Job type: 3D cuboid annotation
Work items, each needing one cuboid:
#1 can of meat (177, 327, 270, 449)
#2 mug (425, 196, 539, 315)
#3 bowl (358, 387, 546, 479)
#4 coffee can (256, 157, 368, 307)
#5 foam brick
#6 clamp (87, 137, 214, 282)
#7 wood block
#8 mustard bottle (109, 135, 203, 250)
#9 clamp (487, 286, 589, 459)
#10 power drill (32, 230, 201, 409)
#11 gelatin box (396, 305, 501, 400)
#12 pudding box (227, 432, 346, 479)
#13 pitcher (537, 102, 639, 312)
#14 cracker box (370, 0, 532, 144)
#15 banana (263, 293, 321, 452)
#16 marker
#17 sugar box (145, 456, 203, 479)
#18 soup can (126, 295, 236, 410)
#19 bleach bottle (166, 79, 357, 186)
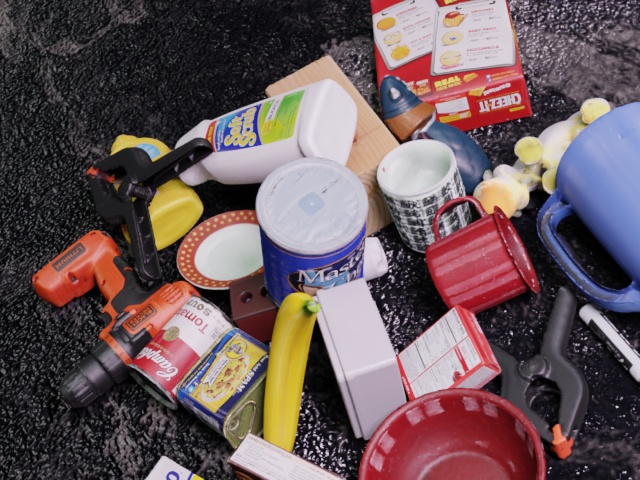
[{"bbox_3d":[-0.081,0.145,1.060,0.084,0.057,0.102,26,66,39],"label":"can of meat"},{"bbox_3d":[0.150,0.015,1.034,0.082,0.093,0.117,-27,86,18],"label":"mug"},{"bbox_3d":[0.117,0.210,0.918,0.162,0.055,0.162,-12,48,14],"label":"bowl"},{"bbox_3d":[-0.007,0.001,1.027,0.103,0.140,0.103,0,60,0],"label":"coffee can"},{"bbox_3d":[-0.049,0.068,1.116,0.078,0.051,0.053,-18,47,8],"label":"foam brick"},{"bbox_3d":[-0.201,-0.063,1.209,0.210,0.036,0.164,33,97,49],"label":"clamp"},{"bbox_3d":[0.024,-0.108,1.209,0.091,0.090,0.206,-28,46,-3],"label":"wood block"},{"bbox_3d":[-0.215,-0.071,1.303,0.096,0.058,0.192,-38,46,4],"label":"mustard bottle"},{"bbox_3d":[0.204,0.116,0.972,0.120,0.039,0.171,-32,45,8],"label":"clamp"},{"bbox_3d":[-0.244,0.083,1.187,0.184,0.057,0.188,-39,50,-16],"label":"power drill"},{"bbox_3d":[0.118,0.116,0.994,0.089,0.030,0.073,-43,42,22],"label":"gelatin box"},{"bbox_3d":[-0.018,0.224,0.941,0.114,0.090,0.039,17,59,33],"label":"pudding box"},{"bbox_3d":[0.317,0.003,0.967,0.144,0.149,0.243,-1,43,-26],"label":"pitcher"},{"bbox_3d":[0.151,-0.219,1.262,0.164,0.072,0.213,-13,47,12],"label":"cracker box"},{"bbox_3d":[-0.031,0.122,0.989,0.037,0.198,0.069,8,29,-3],"label":"banana"},{"bbox_3d":[0.276,0.103,0.965,0.020,0.020,0.121,-30,46,-3],"label":"marker"},{"bbox_3d":[-0.100,0.270,0.945,0.176,0.048,0.093,20,64,35],"label":"sugar box"},{"bbox_3d":[-0.141,0.116,1.104,0.069,0.068,0.102,25,64,37],"label":"soup can"},{"bbox_3d":[-0.080,-0.100,1.166,0.251,0.068,0.102,-11,51,38],"label":"bleach bottle"}]
